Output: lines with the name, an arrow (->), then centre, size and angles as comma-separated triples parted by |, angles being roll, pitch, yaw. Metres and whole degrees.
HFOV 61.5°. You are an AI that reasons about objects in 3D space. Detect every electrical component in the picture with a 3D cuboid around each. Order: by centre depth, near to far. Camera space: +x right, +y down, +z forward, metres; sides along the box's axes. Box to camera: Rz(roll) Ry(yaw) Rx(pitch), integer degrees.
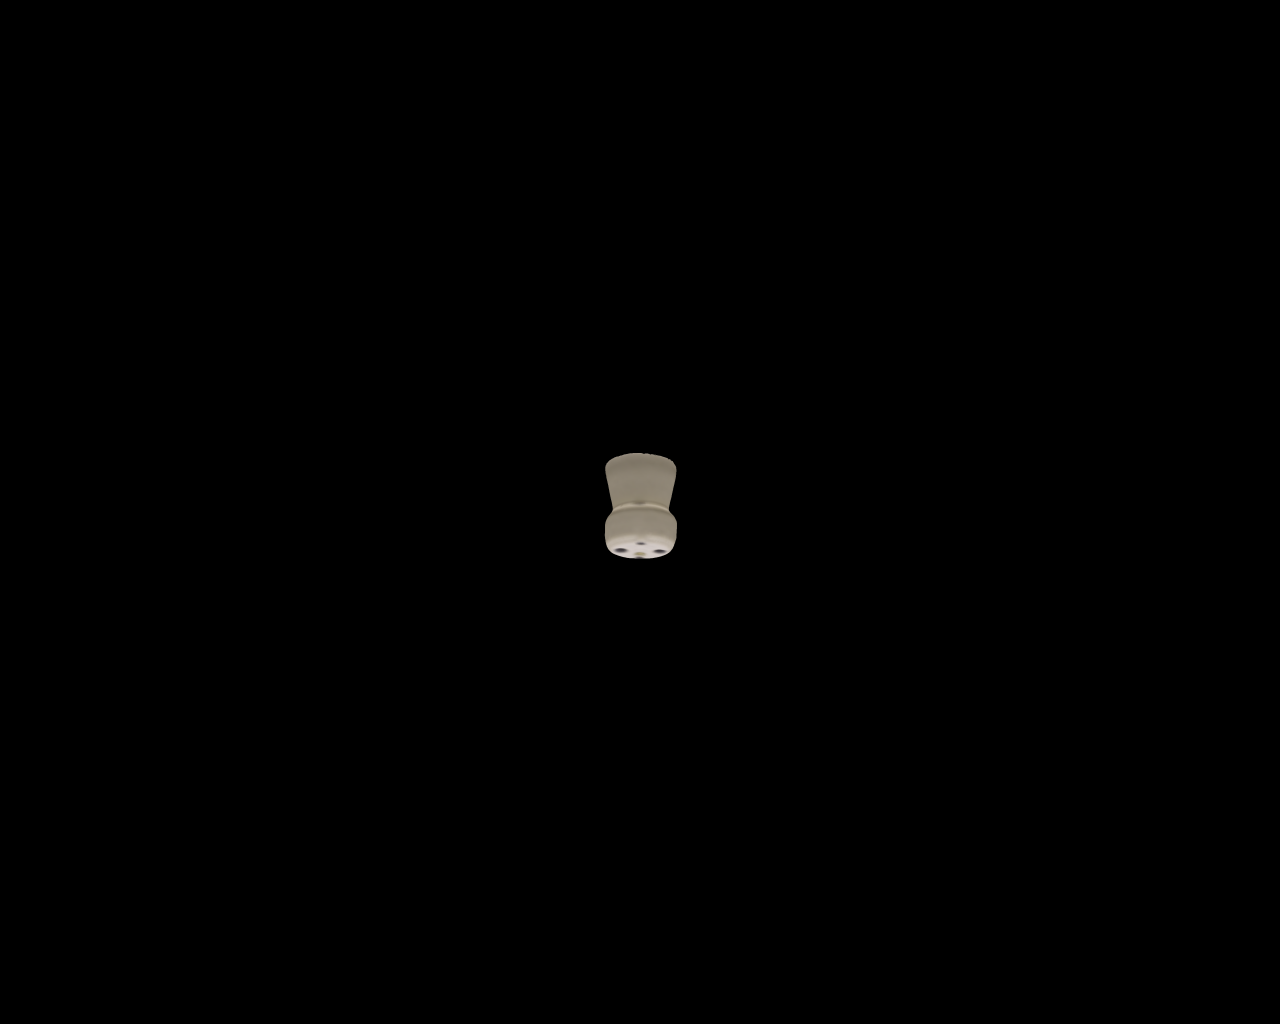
electrical component -> 0.001, -0.003, 0.650 | 0.045, 0.055, 0.044 | 0, -19, 0
